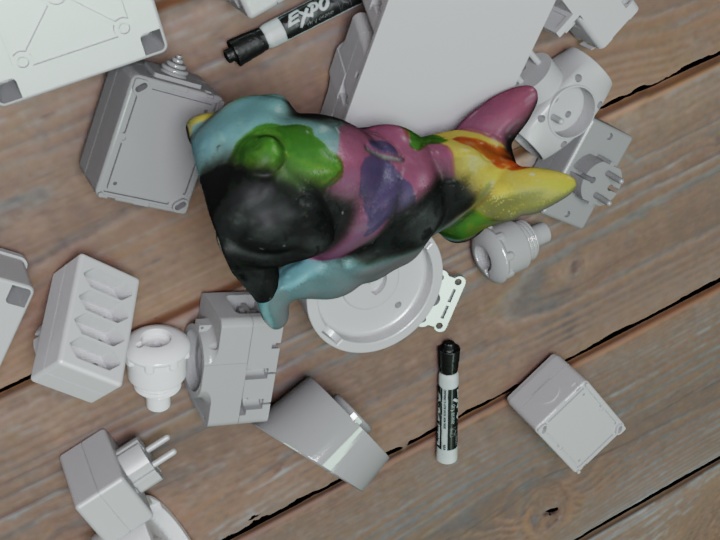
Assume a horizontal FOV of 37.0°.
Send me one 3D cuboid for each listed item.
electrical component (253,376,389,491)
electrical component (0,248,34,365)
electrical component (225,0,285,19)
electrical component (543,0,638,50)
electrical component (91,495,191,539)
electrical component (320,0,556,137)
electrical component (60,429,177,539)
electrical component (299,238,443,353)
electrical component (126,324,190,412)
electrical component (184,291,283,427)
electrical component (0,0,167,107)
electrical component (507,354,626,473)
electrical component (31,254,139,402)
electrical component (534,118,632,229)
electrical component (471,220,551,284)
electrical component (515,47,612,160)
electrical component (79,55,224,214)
[{"bbox_3d":[-0.028,0.131,0.835,0.064,0.099,0.099,-44,126,-7],"label":"electrical component"},{"bbox_3d":[-0.279,0.031,0.679,0.109,0.056,0.108,20,106,-33],"label":"electrical component"},{"bbox_3d":[-0.055,-0.200,0.663,0.077,0.065,0.047,-32,125,-8],"label":"electrical component"},{"bbox_3d":[0.167,-0.200,0.788,0.081,0.042,0.064,-47,127,4],"label":"electrical component"},{"bbox_3d":[-0.162,0.233,0.816,0.060,0.108,0.108,-32,125,-1],"label":"electrical component"},{"bbox_3d":[0.050,-0.153,0.709,0.105,0.060,0.186,6,133,-20],"label":"electrical component"},{"bbox_3d":[-0.170,0.148,0.789,0.077,0.065,0.047,-33,125,-8],"label":"electrical component"},{"bbox_3d":[0.000,0.000,0.799,0.108,0.060,0.108,-12,120,-21],"label":"electrical component"},{"bbox_3d":[-0.146,0.074,0.776,0.048,0.048,0.062,-10,126,-22],"label":"electrical component"},{"bbox_3d":[-0.096,0.065,0.791,0.056,0.050,0.089,-1,116,-26],"label":"electrical component"},{"bbox_3d":[-0.181,-0.166,0.624,0.109,0.056,0.108,-23,123,-14],"label":"electrical component"},{"bbox_3d":[0.184,0.129,0.958,0.062,0.061,0.096,-44,126,0],"label":"electrical component"},{"bbox_3d":[-0.194,0.046,0.725,0.047,0.083,0.076,28,139,-34],"label":"electrical component"},{"bbox_3d":[0.178,-0.074,0.839,0.047,0.075,0.083,18,106,-32],"label":"electrical component"},{"bbox_3d":[0.124,-0.020,0.861,0.062,0.048,0.048,-23,123,-22],"label":"electrical component"},{"bbox_3d":[0.138,-0.135,0.806,0.077,0.044,0.079,-48,125,3],"label":"electrical component"},{"bbox_3d":[-0.133,-0.094,0.683,0.062,0.061,0.096,11,111,-33],"label":"electrical component"}]
